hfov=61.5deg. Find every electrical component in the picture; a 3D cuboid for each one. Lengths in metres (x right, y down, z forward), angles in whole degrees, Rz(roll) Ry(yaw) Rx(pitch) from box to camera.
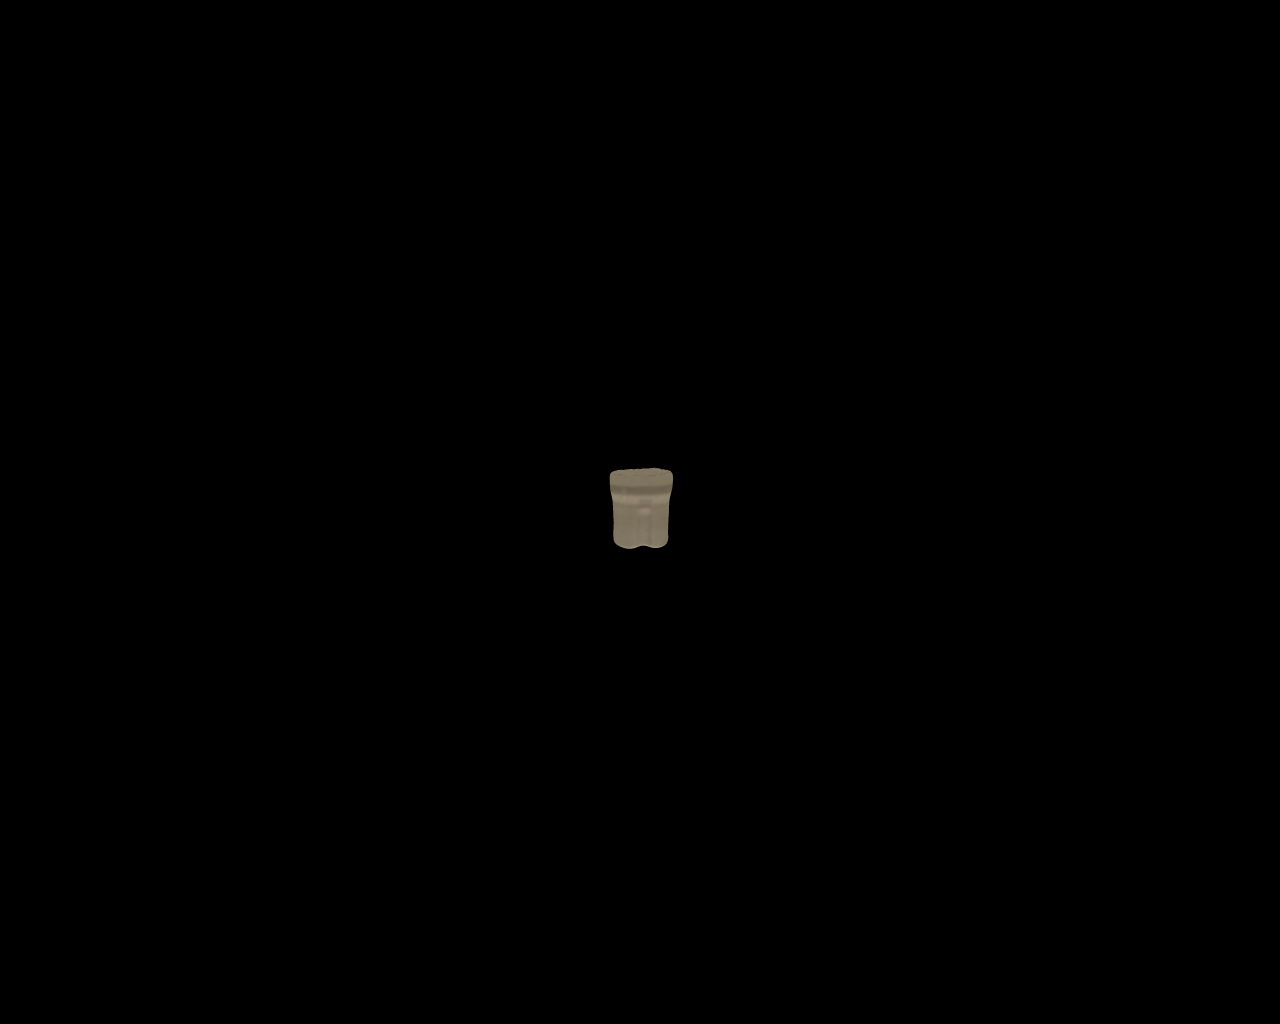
[{"bbox_3d":[0.001,-0.003,0.650,0.040,0.046,0.040,0,7,0],"label":"electrical component"}]
